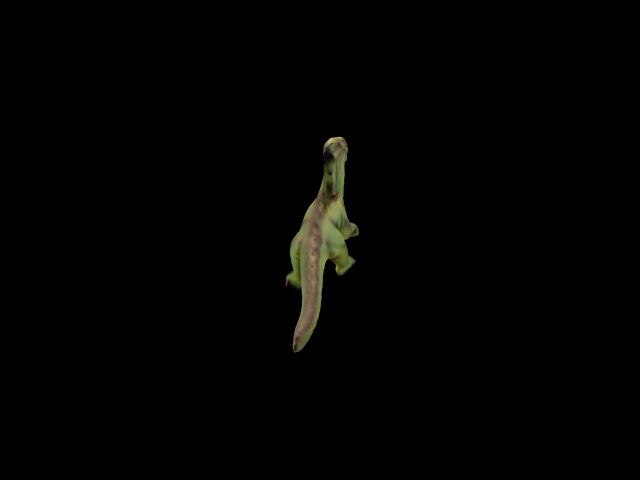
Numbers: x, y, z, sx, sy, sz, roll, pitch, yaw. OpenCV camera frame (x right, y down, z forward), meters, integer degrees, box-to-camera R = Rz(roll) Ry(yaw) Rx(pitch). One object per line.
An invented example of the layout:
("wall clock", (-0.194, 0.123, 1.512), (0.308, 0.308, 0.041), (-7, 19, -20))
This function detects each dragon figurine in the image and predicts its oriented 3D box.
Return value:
("dragon figurine", (0.003, -0.043, 0.850), (0.122, 0.237, 0.420), (4, 35, 5))
